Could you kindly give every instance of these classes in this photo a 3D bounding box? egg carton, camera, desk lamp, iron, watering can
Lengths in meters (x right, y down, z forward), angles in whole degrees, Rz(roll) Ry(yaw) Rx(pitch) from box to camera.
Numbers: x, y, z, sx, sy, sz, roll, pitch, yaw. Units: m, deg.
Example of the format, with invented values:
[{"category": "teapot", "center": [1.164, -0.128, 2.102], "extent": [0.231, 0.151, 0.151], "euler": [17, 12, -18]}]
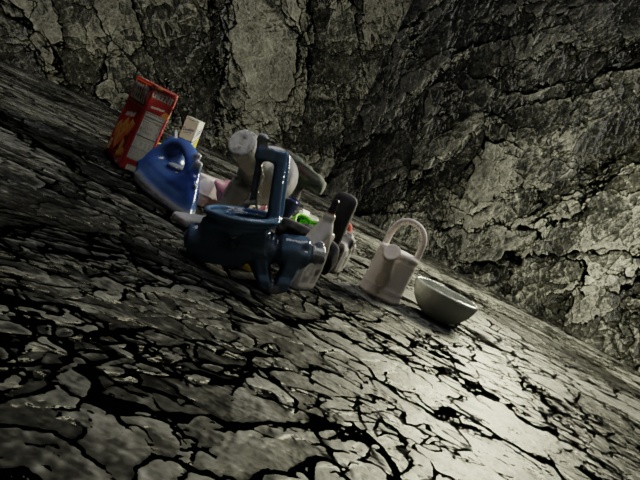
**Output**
[{"category": "egg carton", "center": [-0.262, -0.114, 1.403], "extent": [0.107, 0.069, 0.151], "euler": [31, 9, 36]}, {"category": "camera", "center": [0.013, 0.005, 1.388], "extent": [0.136, 0.101, 0.143], "euler": [27, 7, 9]}, {"category": "desk lamp", "center": [-0.149, -0.099, 1.102], "extent": [0.117, 0.213, 0.204], "euler": [29, 7, 22]}, {"category": "iron", "center": [-0.298, -0.146, 1.216], "extent": [0.119, 0.141, 0.257], "euler": [20, 9, -39]}, {"category": "watering can", "center": [0.175, 0.044, 1.302], "extent": [0.101, 0.194, 0.173], "euler": [25, 7, -4]}]

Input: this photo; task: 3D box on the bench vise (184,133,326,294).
[{"category": "bench vise", "center": [-0.081, -0.041, 0.897], "extent": [0.208, 0.220, 0.121], "euler": [22, 8, -28]}]

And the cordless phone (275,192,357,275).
[{"category": "cordless phone", "center": [-0.009, -0.030, 1.221], "extent": [0.147, 0.185, 0.094], "euler": [27, 7, 9]}]

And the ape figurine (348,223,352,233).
[{"category": "ape figurine", "center": [0.069, -0.013, 1.760], "extent": [0.076, 0.092, 0.078], "euler": [27, 7, 11]}]

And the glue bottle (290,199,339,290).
[{"category": "glue bottle", "center": [-0.005, 0.006, 1.015], "extent": [0.037, 0.173, 0.078], "euler": [30, 8, 29]}]

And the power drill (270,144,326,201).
[{"category": "power drill", "center": [-0.106, -0.179, 1.874], "extent": [0.229, 0.208, 0.076], "euler": [26, 7, 3]}]

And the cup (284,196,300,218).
[{"category": "cup", "center": [-0.119, -0.089, 1.632], "extent": [0.092, 0.095, 0.117], "euler": [24, 7, -19]}]

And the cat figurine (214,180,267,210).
[{"category": "cat figurine", "center": [-0.178, -0.078, 1.243], "extent": [0.128, 0.118, 0.067], "euler": [25, 7, -6]}]

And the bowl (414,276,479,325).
[{"category": "bowl", "center": [0.292, 0.157, 1.385], "extent": [0.167, 0.075, 0.167], "euler": [26, 7, -3]}]

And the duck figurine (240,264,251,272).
[{"category": "duck figurine", "center": [-0.127, -0.002, 0.995], "extent": [0.078, 0.086, 0.104], "euler": [23, 7, -22]}]
